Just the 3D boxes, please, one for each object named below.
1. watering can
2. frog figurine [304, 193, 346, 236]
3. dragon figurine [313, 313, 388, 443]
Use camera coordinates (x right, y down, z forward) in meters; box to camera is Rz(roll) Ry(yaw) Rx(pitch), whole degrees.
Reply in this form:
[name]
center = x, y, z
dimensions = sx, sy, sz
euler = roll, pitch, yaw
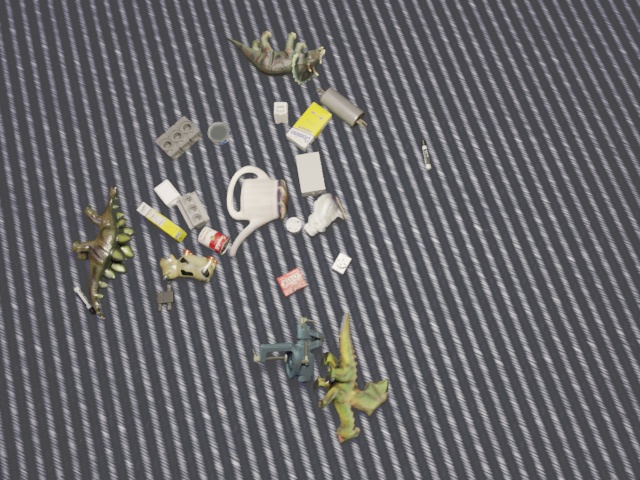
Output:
[watering can]
center = -0.230, -0.107, 1.886
dimensions = 0.224, 0.103, 0.352
euler = 0, 75, -1
[frog figurine]
center = 0.006, -0.095, 1.883
dimensions = 0.159, 0.120, 0.140
euler = -25, 45, 3
[dragon figurine]
center = 0.120, 0.480, 1.755
dimensions = 0.242, 0.121, 0.414
euler = 24, 78, -12
